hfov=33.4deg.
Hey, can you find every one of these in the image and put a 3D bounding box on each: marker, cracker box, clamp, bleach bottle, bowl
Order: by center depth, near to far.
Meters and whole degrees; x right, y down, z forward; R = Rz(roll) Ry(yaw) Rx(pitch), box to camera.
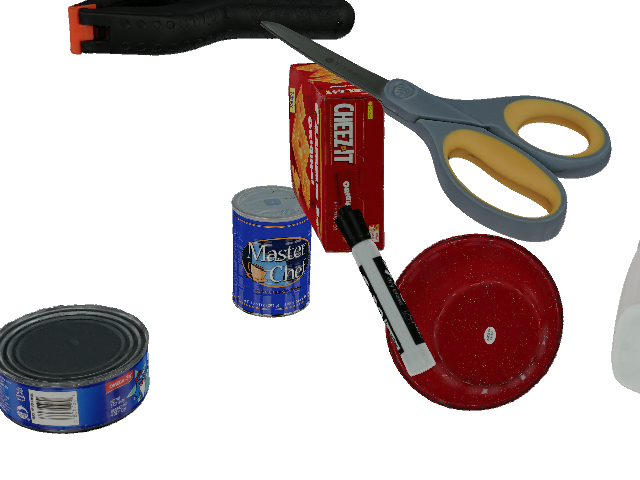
[{"bbox_3d":[-0.078,-0.144,0.666,0.171,0.039,0.120,-8,22,-25],"label":"clamp"},{"bbox_3d":[0.041,0.031,0.700,0.020,0.121,0.020,-24,-15,-7],"label":"marker"},{"bbox_3d":[0.265,0.034,0.742,0.103,0.068,0.250,10,21,19],"label":"bleach bottle"},{"bbox_3d":[0.140,0.077,0.929,0.162,0.162,0.055,0,6,-4],"label":"bowl"},{"bbox_3d":[0.014,-0.097,1.155,0.072,0.164,0.214,-4,19,-8],"label":"cracker box"}]

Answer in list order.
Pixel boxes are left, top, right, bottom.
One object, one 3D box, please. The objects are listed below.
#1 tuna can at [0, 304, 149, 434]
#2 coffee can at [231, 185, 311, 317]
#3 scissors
[{"bbox_3d":[-0.138,0.070,0.591,0.086,0.034,0.086,1,25,-1],"label":"tuna can"},{"bbox_3d":[-0.062,0.013,1.370,0.103,0.140,0.103,1,25,-1],"label":"coffee can"},{"bbox_3d":[0.061,-0.073,0.534,0.096,0.016,0.202,-25,52,-22],"label":"scissors"}]
